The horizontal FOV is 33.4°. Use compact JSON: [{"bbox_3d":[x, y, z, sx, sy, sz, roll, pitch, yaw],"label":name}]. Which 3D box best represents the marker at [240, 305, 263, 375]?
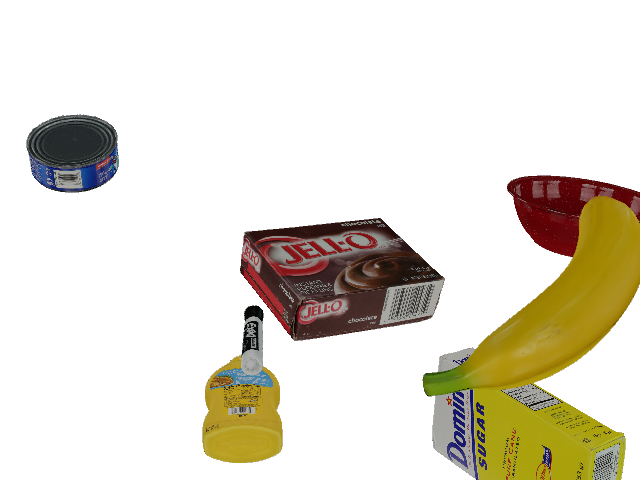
[{"bbox_3d":[-0.061,0.088,0.971,0.020,0.020,0.121,0,19,-3],"label":"marker"}]

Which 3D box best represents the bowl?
[{"bbox_3d":[0.270,-0.021,1.106,0.162,0.055,0.162,5,18,-2],"label":"bowl"}]

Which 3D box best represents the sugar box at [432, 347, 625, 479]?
[{"bbox_3d":[0.162,0.164,0.863,0.048,0.093,0.176,-11,23,-34],"label":"sugar box"}]

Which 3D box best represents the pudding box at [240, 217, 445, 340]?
[{"bbox_3d":[0.013,0.024,0.730,0.113,0.039,0.090,-5,32,-29],"label":"pudding box"}]

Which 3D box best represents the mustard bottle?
[{"bbox_3d":[-0.099,0.202,1.352,0.096,0.058,0.191,-3,26,-3],"label":"mustard bottle"}]

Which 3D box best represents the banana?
[{"bbox_3d":[0.131,0.023,0.560,0.070,0.037,0.197,12,35,38],"label":"banana"}]

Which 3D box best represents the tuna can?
[{"bbox_3d":[-0.238,-0.084,1.030,0.086,0.034,0.086,2,41,-2],"label":"tuna can"}]
